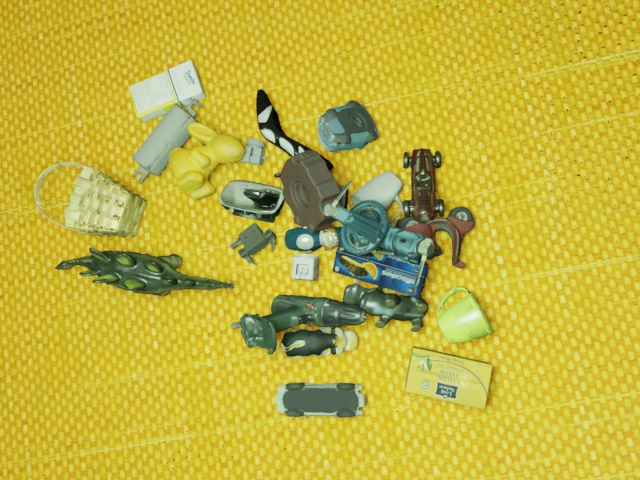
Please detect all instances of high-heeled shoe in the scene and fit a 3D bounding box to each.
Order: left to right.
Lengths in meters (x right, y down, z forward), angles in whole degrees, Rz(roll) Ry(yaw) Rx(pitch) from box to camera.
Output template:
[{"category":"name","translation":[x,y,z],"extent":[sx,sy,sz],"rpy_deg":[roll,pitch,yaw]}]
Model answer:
[{"category":"high-heeled shoe","translation":[-0.063,-0.253,1.266],"extent":[0.145,0.086,0.248],"rpy_deg":[-14,87,5]}]

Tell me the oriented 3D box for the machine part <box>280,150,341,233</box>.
[{"category":"machine part","translation":[-0.024,-0.104,1.168],"extent":[0.056,0.179,0.179],"rpy_deg":[-22,79,-27]}]

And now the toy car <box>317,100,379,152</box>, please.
[{"category":"toy car","translation":[0.051,-0.245,1.232],"extent":[0.103,0.161,0.109],"rpy_deg":[-36,83,48]}]

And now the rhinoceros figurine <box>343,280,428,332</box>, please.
[{"category":"rhinoceros figurine","translation":[0.145,0.137,1.176],"extent":[0.190,0.112,0.073],"rpy_deg":[11,113,-3]}]

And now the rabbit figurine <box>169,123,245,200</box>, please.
[{"category":"rabbit figurine","translation":[-0.262,-0.196,1.274],"extent":[0.173,0.121,0.162],"rpy_deg":[-26,64,8]}]

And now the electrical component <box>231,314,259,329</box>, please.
[{"category":"electrical component","translation":[-0.159,0.206,1.251],"extent":[0.094,0.021,0.063],"rpy_deg":[-13,82,6]}]

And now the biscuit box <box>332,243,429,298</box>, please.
[{"category":"biscuit box","translation":[0.132,0.061,1.180],"extent":[0.203,0.059,0.062],"rpy_deg":[16,122,13]}]

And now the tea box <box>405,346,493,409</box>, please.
[{"category":"tea box","translation":[0.274,0.293,1.157],"extent":[0.170,0.068,0.098],"rpy_deg":[9,84,8]}]

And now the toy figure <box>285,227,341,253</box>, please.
[{"category":"toy figure","translation":[-0.002,-0.003,1.238],"extent":[0.155,0.064,0.058],"rpy_deg":[-3,46,10]}]

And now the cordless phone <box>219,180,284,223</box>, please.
[{"category":"cordless phone","translation":[-0.165,-0.096,1.207],"extent":[0.147,0.184,0.088],"rpy_deg":[12,89,9]}]

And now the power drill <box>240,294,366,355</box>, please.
[{"category":"power drill","translation":[-0.047,0.166,1.128],"extent":[0.232,0.207,0.085],"rpy_deg":[5,110,42]}]

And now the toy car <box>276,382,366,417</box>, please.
[{"category":"toy car","translation":[0.001,0.354,1.195],"extent":[0.202,0.056,0.073],"rpy_deg":[-1,76,7]}]

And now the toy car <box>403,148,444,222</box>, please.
[{"category":"toy car","translation":[0.229,-0.130,1.196],"extent":[0.089,0.053,0.202],"rpy_deg":[0,60,11]}]

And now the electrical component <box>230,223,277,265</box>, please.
[{"category":"electrical component","translation":[-0.153,0.008,1.266],"extent":[0.102,0.045,0.078],"rpy_deg":[-41,51,-1]}]

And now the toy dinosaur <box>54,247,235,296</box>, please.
[{"category":"toy dinosaur","translation":[-0.396,0.077,1.212],"extent":[0.472,0.198,0.105],"rpy_deg":[4,87,10]}]

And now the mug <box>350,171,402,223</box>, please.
[{"category":"mug","translation":[0.143,-0.097,1.217],"extent":[0.110,0.080,0.107],"rpy_deg":[42,81,17]}]

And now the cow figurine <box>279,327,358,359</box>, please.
[{"category":"cow figurine","translation":[-0.002,0.224,1.189],"extent":[0.167,0.098,0.068],"rpy_deg":[-8,78,8]}]

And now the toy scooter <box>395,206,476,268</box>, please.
[{"category":"toy scooter","translation":[0.259,0.005,1.190],"extent":[0.184,0.075,0.135],"rpy_deg":[-11,77,3]}]

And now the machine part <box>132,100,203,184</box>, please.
[{"category":"machine part","translation":[-0.375,-0.243,1.309],"extent":[0.079,0.079,0.243],"rpy_deg":[38,90,10]}]

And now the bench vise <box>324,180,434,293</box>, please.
[{"category":"bench vise","translation":[0.108,-0.017,1.087],"extent":[0.224,0.240,0.128],"rpy_deg":[36,98,47]}]
